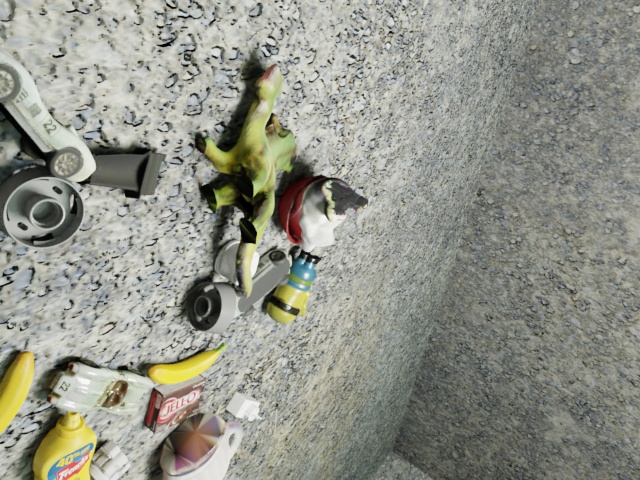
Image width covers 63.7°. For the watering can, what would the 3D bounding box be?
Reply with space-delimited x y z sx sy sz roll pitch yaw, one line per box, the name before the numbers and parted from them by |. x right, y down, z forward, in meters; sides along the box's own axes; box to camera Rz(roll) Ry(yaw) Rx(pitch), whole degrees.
watering can | -0.296 0.520 1.122 0.105 0.219 0.353 25 46 28

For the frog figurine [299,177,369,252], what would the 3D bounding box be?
frog figurine | 0.003 -0.054 1.073 0.157 0.122 0.140 -39 8 48

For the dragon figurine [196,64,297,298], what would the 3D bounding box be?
dragon figurine | -0.098 -0.113 0.938 0.123 0.400 0.247 18 40 22
